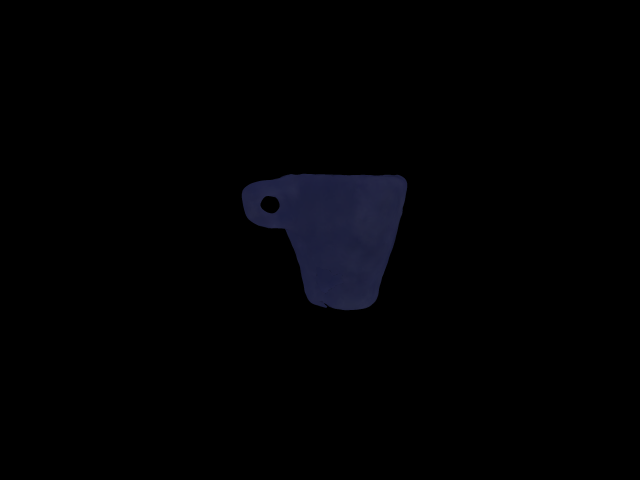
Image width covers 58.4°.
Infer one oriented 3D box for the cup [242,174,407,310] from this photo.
[{"bbox_3d":[0.004,0.001,0.400,0.118,0.095,0.091,-3,7,-26],"label":"cup"}]
